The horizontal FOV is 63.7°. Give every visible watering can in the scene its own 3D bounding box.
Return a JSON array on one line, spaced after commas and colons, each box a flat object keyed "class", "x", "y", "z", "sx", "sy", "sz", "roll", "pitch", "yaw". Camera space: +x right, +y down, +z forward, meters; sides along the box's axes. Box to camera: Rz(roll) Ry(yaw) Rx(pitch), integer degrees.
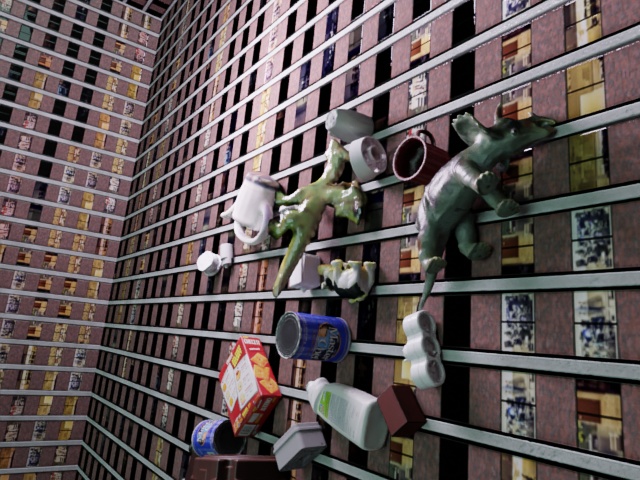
[{"class": "watering can", "x": -0.227, "y": -0.114, "z": 1.629, "sx": 0.351, "sy": 0.103, "sz": 0.223, "roll": 30, "pitch": 102, "yaw": 55}]

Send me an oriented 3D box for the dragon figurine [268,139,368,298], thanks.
[{"class": "dragon figurine", "x": 0.004, "y": -0.063, "z": 1.260, "sx": 0.241, "sy": 0.121, "sz": 0.418, "roll": -15, "pitch": 58, "yaw": 37}]
